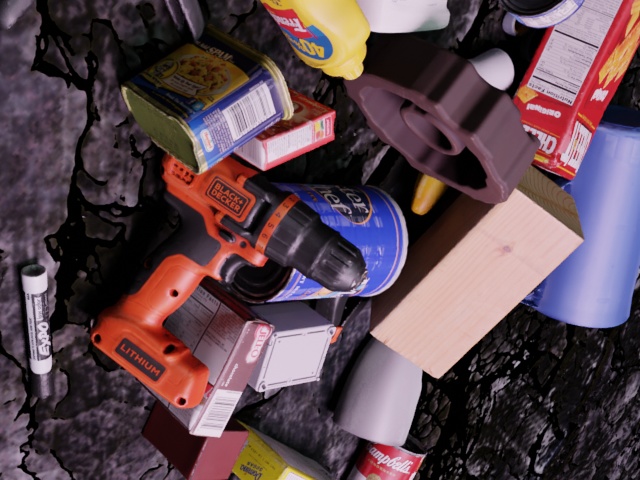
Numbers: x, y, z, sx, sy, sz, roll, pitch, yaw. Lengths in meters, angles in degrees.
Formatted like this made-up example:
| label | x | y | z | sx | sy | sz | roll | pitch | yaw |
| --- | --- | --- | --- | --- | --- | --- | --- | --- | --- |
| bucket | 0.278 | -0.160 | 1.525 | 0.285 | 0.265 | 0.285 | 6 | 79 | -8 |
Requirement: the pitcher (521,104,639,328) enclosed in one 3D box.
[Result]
| label | x | y | z | sx | sy | sz | roll | pitch | yaw |
| --- | --- | --- | --- | --- | --- | --- | --- | --- | --- |
| pitcher | 0.312 | -0.029 | 1.237 | 0.149 | 0.145 | 0.243 | -41 | 142 | -60 |

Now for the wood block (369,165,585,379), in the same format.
| label | x | y | z | sx | sy | sz | roll | pitch | yaw |
| --- | --- | --- | --- | --- | --- | --- | --- | --- | --- |
| wood block | 0.147 | 0.025 | 1.035 | 0.090 | 0.090 | 0.206 | 35 | 117 | -14 |

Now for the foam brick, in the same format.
| label | x | y | z | sx | sy | sz | roll | pitch | yaw |
| --- | --- | --- | --- | --- | --- | --- | --- | --- | --- |
| foam brick | -0.112 | 0.175 | 0.962 | 0.051 | 0.078 | 0.053 | 14 | 105 | -48 |

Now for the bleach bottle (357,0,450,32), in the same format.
| label | x | y | z | sx | sy | sz | roll | pitch | yaw |
| --- | --- | --- | --- | --- | --- | --- | --- | --- | --- |
| bleach bottle | 0.076 | -0.296 | 0.847 | 0.102 | 0.068 | 0.251 | -14 | 123 | -42 |

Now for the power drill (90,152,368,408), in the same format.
| label | x | y | z | sx | sy | sz | roll | pitch | yaw |
| --- | --- | --- | --- | --- | --- | --- | --- | --- | --- |
| power drill | -0.079 | 0.036 | 0.837 | 0.188 | 0.184 | 0.057 | -57 | 169 | 8 |

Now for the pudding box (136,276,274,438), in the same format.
| label | x | y | z | sx | sy | sz | roll | pitch | yaw |
| --- | --- | --- | --- | --- | --- | --- | --- | --- | --- |
| pudding box | -0.099 | 0.098 | 0.912 | 0.039 | 0.090 | 0.113 | 19 | 102 | -49 |

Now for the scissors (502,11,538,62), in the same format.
| label | x | y | z | sx | sy | sz | roll | pitch | yaw |
| --- | --- | --- | --- | --- | --- | --- | --- | --- | --- |
| scissors | 0.260 | -0.258 | 1.103 | 0.201 | 0.016 | 0.096 | -38 | 140 | -21 |

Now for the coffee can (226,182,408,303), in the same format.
| label | x | y | z | sx | sy | sz | roll | pitch | yaw |
| --- | --- | --- | --- | --- | --- | --- | --- | --- | --- |
| coffee can | -0.006 | 0.001 | 0.933 | 0.140 | 0.103 | 0.103 | -1 | 116 | -46 |

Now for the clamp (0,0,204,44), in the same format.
| label | x | y | z | sx | sy | sz | roll | pitch | yaw |
| --- | --- | --- | --- | --- | --- | --- | --- | --- | --- |
| clamp | -0.136 | -0.225 | 0.691 | 0.164 | 0.036 | 0.210 | -14 | 124 | -41 |

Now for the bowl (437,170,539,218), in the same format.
| label | x | y | z | sx | sy | sz | roll | pitch | yaw |
| --- | --- | --- | --- | --- | --- | --- | --- | --- | --- |
| bowl | 0.174 | -0.015 | 1.149 | 0.161 | 0.055 | 0.162 | -26 | 133 | -32 |

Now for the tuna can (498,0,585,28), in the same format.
| label | x | y | z | sx | sy | sz | roll | pitch | yaw |
| --- | --- | --- | --- | --- | --- | --- | --- | --- | --- |
| tuna can | 0.210 | -0.244 | 1.003 | 0.033 | 0.086 | 0.086 | 22 | 99 | -53 |

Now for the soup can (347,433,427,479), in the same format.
| label | x | y | z | sx | sy | sz | roll | pitch | yaw |
| --- | --- | --- | --- | --- | --- | --- | --- | --- | --- |
| soup can | 0.070 | 0.272 | 1.230 | 0.068 | 0.069 | 0.102 | 16 | 104 | -50 |

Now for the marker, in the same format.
| label | x | y | z | sx | sy | sz | roll | pitch | yaw |
| --- | --- | --- | --- | --- | --- | --- | --- | --- | --- |
| marker | -0.218 | 0.074 | 0.828 | 0.020 | 0.020 | 0.121 | -21 | 130 | -36 |

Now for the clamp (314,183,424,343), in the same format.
| label | x | y | z | sx | sy | sz | roll | pitch | yaw |
| --- | --- | --- | --- | --- | --- | --- | --- | --- | --- |
| clamp | 0.047 | 0.021 | 1.057 | 0.120 | 0.039 | 0.172 | 0 | 122 | -53 |

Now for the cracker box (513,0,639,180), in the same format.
| label | x | y | z | sx | sy | sz | roll | pitch | yaw |
| --- | --- | --- | --- | --- | --- | --- | --- | --- | --- |
| cracker box | 0.266 | -0.173 | 1.084 | 0.214 | 0.072 | 0.164 | -66 | 160 | 8 |

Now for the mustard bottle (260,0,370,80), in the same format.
| label | x | y | z | sx | sy | sz | roll | pitch | yaw |
| --- | --- | --- | --- | --- | --- | --- | --- | --- | --- |
| mustard bottle | -0.012 | -0.184 | 0.803 | 0.058 | 0.096 | 0.191 | -50 | 142 | -7 |

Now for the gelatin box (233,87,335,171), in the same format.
| label | x | y | z | sx | sy | sz | roll | pitch | yaw |
| --- | --- | --- | --- | --- | --- | --- | --- | --- | --- |
| gelatin box | -0.044 | -0.095 | 0.837 | 0.073 | 0.089 | 0.030 | -26 | 133 | -33 |

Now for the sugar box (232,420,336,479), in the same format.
| label | x | y | z | sx | sy | sz | roll | pitch | yaw |
| --- | --- | --- | --- | --- | --- | --- | --- | --- | --- |
| sugar box | -0.030 | 0.243 | 1.085 | 0.048 | 0.093 | 0.176 | -51 | 141 | -5 |

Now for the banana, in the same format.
| label | x | y | z | sx | sy | sz | roll | pitch | yaw |
| --- | --- | --- | --- | --- | --- | --- | --- | --- | --- |
| banana | 0.153 | -0.098 | 1.067 | 0.197 | 0.037 | 0.069 | -37 | 124 | -35 |

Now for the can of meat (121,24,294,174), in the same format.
| label | x | y | z | sx | sy | sz | roll | pitch | yaw |
| --- | --- | --- | --- | --- | --- | --- | --- | --- | --- |
| can of meat | -0.084 | -0.103 | 0.780 | 0.083 | 0.102 | 0.057 | -37 | 137 | -20 |
